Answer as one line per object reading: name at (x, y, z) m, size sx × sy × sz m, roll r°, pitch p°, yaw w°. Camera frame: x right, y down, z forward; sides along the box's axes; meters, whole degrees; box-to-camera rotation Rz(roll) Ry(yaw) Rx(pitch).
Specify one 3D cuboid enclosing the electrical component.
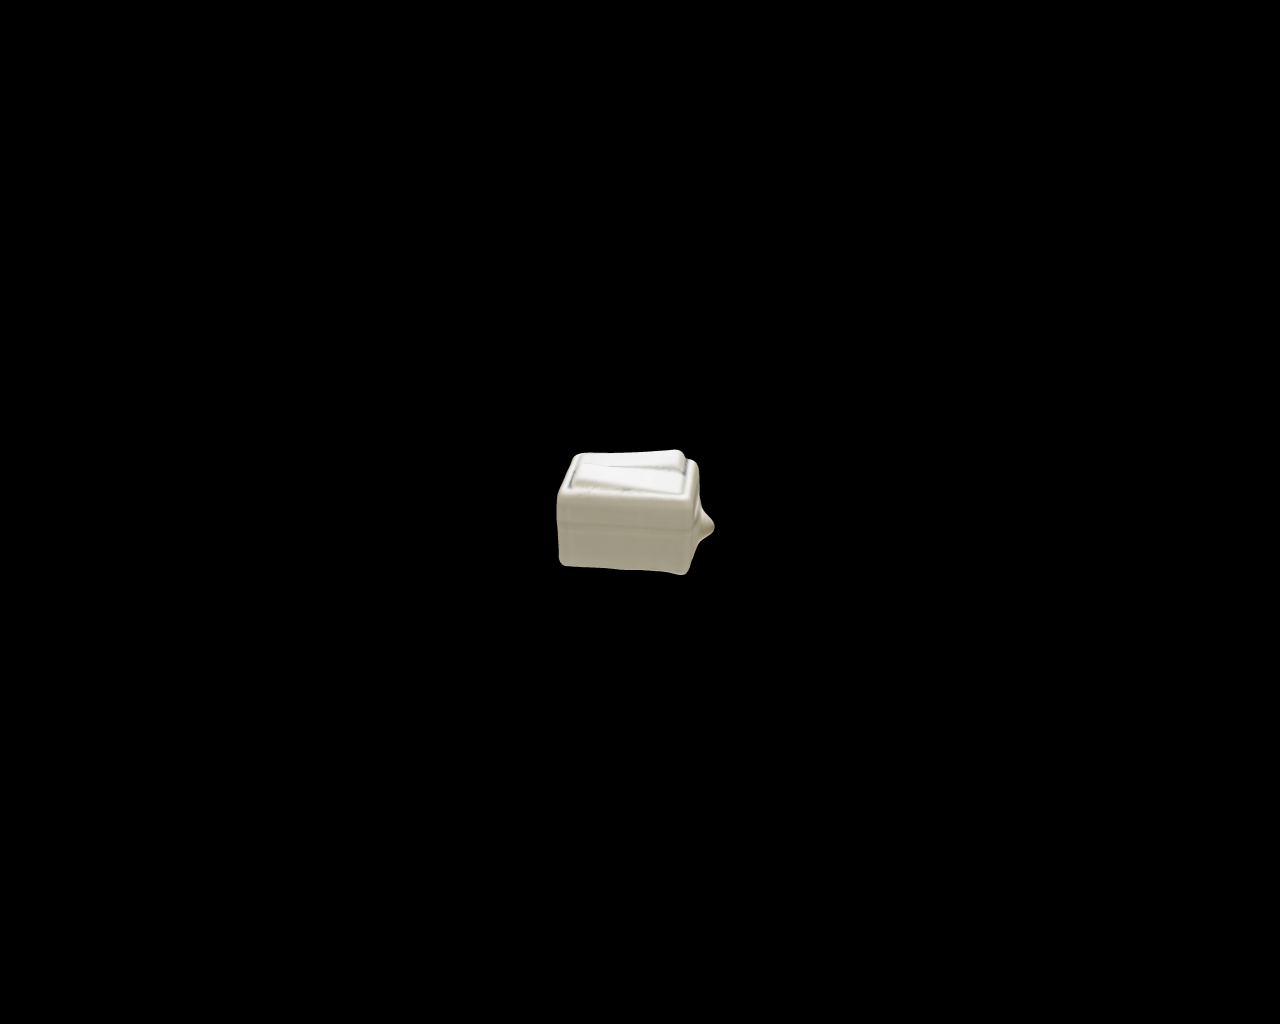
electrical component at (0.001, -0.003, 0.650) m, size 0.096 × 0.061 × 0.062 m, roll 4°, pitch 28°, yaw 7°
